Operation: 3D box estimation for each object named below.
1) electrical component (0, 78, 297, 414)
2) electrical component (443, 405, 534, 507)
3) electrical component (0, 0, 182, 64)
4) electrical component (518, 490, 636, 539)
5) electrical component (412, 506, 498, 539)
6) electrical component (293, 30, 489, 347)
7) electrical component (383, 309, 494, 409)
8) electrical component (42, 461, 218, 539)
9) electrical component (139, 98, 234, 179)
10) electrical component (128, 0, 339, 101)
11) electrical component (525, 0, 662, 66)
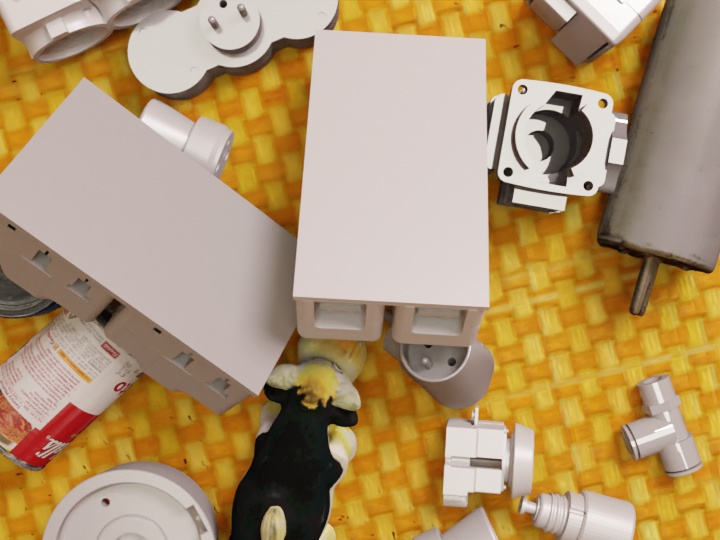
[{"bbox_3d":[-0.125,-0.010,0.646,0.186,0.060,0.105,37,53,-13],"label":"electrical component"},{"bbox_3d":[0.084,0.122,0.697,0.055,0.048,0.066,3,92,7],"label":"electrical component"},{"bbox_3d":[-0.145,-0.188,0.662,0.150,0.089,0.061,-25,92,1],"label":"electrical component"},{"bbox_3d":[0.142,0.163,0.700,0.078,0.040,0.040,15,92,-1],"label":"electrical component"},{"bbox_3d":[0.064,0.185,0.698,0.055,0.045,0.045,-25,92,1],"label":"electrical component"},{"bbox_3d":[0.020,-0.050,0.646,0.105,0.060,0.186,3,61,0],"label":"electrical component"},{"bbox_3d":[0.042,0.048,0.680,0.079,0.077,0.043,37,84,24],"label":"electrical component"},{"bbox_3d":[-0.142,0.175,0.689,0.108,0.060,0.108,0,92,0],"label":"electrical component"},{"bbox_3d":[-0.114,-0.080,0.689,0.055,0.045,0.045,21,92,-1],"label":"electrical component"},{"bbox_3d":[-0.079,-0.153,0.672,0.138,0.073,0.052,-23,92,1],"label":"electrical component"},{"bbox_3d":[0.144,-0.169,0.660,0.062,0.096,0.061,44,92,-2],"label":"electrical component"}]
